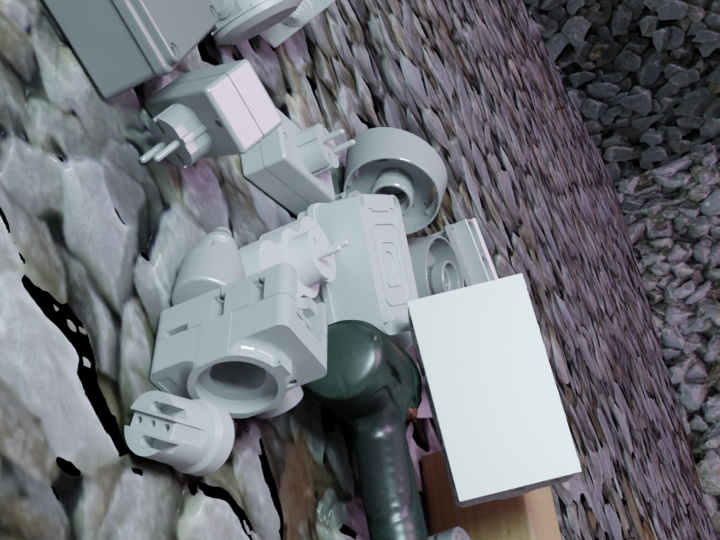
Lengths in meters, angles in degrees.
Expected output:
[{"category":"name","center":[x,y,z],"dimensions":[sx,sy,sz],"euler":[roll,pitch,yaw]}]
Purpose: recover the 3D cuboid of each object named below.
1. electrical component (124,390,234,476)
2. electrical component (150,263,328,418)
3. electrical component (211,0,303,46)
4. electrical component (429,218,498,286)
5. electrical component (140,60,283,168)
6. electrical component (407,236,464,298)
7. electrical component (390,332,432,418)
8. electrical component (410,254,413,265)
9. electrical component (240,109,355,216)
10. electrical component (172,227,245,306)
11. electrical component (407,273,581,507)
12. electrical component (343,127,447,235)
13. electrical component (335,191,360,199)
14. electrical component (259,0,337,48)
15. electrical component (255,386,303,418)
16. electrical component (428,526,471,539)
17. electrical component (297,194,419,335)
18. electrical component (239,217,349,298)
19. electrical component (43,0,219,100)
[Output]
[{"category":"electrical component","center":[-0.095,0.085,0.565],"dimensions":[0.046,0.040,0.040],"euler":[31,41,-53]},{"category":"electrical component","center":[-0.067,0.045,0.605],"dimensions":[0.050,0.089,0.055],"euler":[53,25,-38]},{"category":"electrical component","center":[-0.088,-0.214,0.844],"dimensions":[0.051,0.080,0.080],"euler":[61,20,-6]},{"category":"electrical component","center":[0.113,0.012,1.166],"dimensions":[0.121,0.063,0.079],"euler":[69,19,3]},{"category":"electrical component","center":[-0.107,-0.090,0.681],"dimensions":[0.076,0.083,0.047],"euler":[-43,116,-28]},{"category":"electrical component","center":[0.062,0.014,1.062],"dimensions":[0.099,0.064,0.099],"euler":[29,56,-56]},{"category":"electrical component","center":[0.068,0.075,0.933],"dimensions":[0.099,0.099,0.064],"euler":[53,18,-38]},{"category":"electrical component","center":[0.024,-0.009,0.993],"dimensions":[0.061,0.035,0.035],"euler":[24,47,-60]},{"category":"electrical component","center":[-0.041,-0.090,0.839],"dimensions":[0.083,0.076,0.047],"euler":[37,36,-56]},{"category":"electrical component","center":[-0.091,0.001,0.663],"dimensions":[0.040,0.040,0.078],"euler":[56,23,-32]},{"category":"electrical component","center":[0.096,0.091,0.797],"dimensions":[0.061,0.089,0.150],"euler":[78,-2,-72]},{"category":"electrical component","center":[0.031,-0.082,1.002],"dimensions":[0.099,0.099,0.064],"euler":[56,29,-32]},{"category":"electrical component","center":[-0.002,-0.031,0.935],"dimensions":[0.064,0.042,0.081],"euler":[47,28,-40]},{"category":"electrical component","center":[-0.060,-0.251,0.930],"dimensions":[0.048,0.100,0.099],"euler":[37,34,-34]},{"category":"electrical component","center":[-0.063,0.060,0.678],"dimensions":[0.044,0.044,0.065],"euler":[-64,135,-65]},{"category":"electrical component","center":[0.061,0.229,0.819],"dimensions":[0.055,0.047,0.055],"euler":[54,24,-37]},{"category":"electrical component","center":[0.000,0.000,0.850],"dimensions":[0.078,0.057,0.113],"euler":[-6,84,-63]},{"category":"electrical component","center":[-0.042,-0.005,0.748],"dimensions":[0.052,0.074,0.138],"euler":[66,19,-6]},{"category":"electrical component","center":[-0.149,-0.178,0.673],"dimensions":[0.108,0.056,0.108],"euler":[61,20,-21]}]
